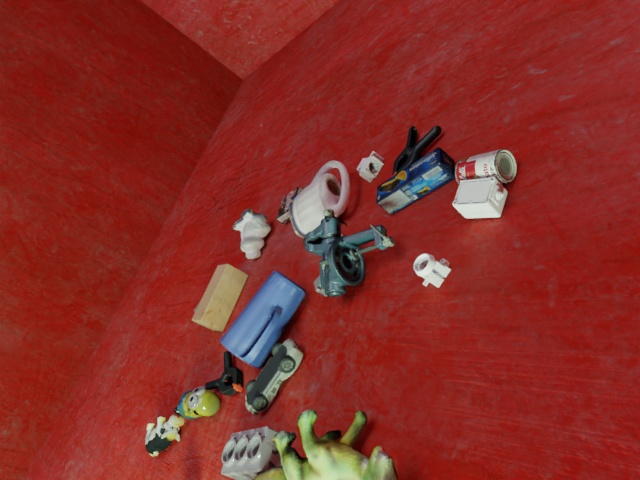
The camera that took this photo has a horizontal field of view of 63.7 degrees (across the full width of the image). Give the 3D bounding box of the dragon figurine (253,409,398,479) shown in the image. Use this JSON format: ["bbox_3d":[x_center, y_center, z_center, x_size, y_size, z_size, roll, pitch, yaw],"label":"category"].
[{"bbox_3d":[0.000,0.451,0.903,0.403,0.121,0.248,-51,33,29],"label":"dragon figurine"}]

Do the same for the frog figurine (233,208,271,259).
[{"bbox_3d":[-0.228,-0.014,1.819,0.136,0.122,0.162,-36,67,20],"label":"frog figurine"}]

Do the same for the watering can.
[{"bbox_3d":[0.005,-0.075,1.481,0.221,0.103,0.356,-33,43,37],"label":"watering can"}]
